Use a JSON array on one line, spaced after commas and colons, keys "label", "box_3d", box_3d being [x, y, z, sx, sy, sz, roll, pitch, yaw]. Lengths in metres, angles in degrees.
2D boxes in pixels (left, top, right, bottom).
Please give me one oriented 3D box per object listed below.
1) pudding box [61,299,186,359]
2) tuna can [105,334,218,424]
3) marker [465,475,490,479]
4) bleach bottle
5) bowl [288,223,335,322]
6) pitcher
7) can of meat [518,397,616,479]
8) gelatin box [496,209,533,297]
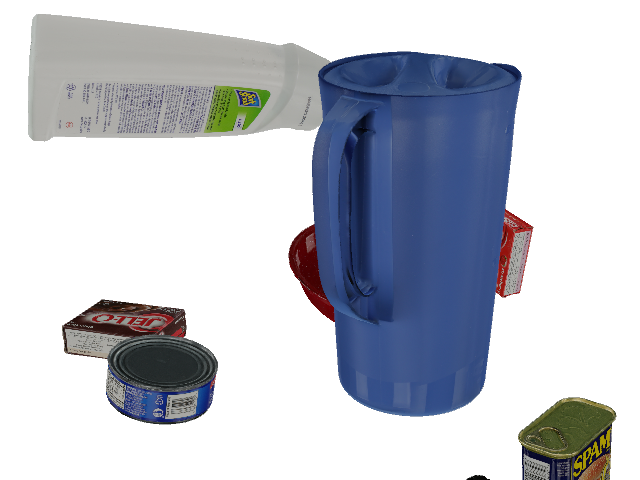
[{"label": "pudding box", "box_3d": [-0.222, 0.103, 1.213, 0.114, 0.039, 0.090, 3, 17, 19]}, {"label": "tuna can", "box_3d": [-0.125, 0.108, 0.837, 0.086, 0.034, 0.086, 8, 22, -3]}, {"label": "marker", "box_3d": [0.095, 0.193, 0.675, 0.020, 0.121, 0.020, 1, 36, -1]}, {"label": "bleach bottle", "box_3d": [-0.093, -0.115, 0.818, 0.250, 0.068, 0.103, 3, -28, -14]}, {"label": "bowl", "box_3d": [0.046, 0.042, 1.069, 0.162, 0.055, 0.162, 5, 35, -4]}, {"label": "pitcher", "box_3d": [0.059, -0.002, 0.736, 0.149, 0.243, 0.145, -4, 21, -9]}, {"label": "can of meat", "box_3d": [0.224, 0.204, 0.969, 0.058, 0.084, 0.101, 14, 26, 39]}, {"label": "gelatin box", "box_3d": [0.203, 0.009, 1.224, 0.030, 0.089, 0.073, -11, 32, -27]}]
